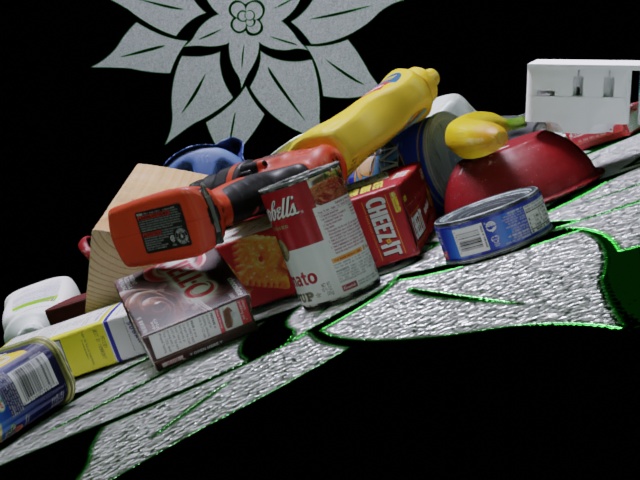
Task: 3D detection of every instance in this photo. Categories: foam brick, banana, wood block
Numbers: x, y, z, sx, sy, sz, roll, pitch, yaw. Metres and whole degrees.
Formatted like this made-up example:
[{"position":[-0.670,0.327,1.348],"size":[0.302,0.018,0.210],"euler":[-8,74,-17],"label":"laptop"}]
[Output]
[{"position":[-0.235,0.081,1.117],"size":[0.078,0.053,0.051],"euler":[-16,7,24],"label":"foam brick"},{"position":[0.150,-0.102,1.000],"size":[0.070,0.037,0.197],"euler":[-19,6,19],"label":"banana"},{"position":[-0.170,0.000,1.099],"size":[0.090,0.091,0.206],"euler":[10,22,-1],"label":"wood block"}]

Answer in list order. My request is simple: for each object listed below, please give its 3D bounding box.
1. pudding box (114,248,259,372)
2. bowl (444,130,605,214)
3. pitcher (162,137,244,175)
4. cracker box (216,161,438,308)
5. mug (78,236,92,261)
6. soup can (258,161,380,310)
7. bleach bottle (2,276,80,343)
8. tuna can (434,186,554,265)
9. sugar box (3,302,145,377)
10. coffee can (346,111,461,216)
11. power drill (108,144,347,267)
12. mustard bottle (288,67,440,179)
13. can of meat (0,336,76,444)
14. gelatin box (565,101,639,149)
[{"position":[-0.109,0.052,0.858],"size":[0.090,0.039,0.114],"euler":[-23,30,-12],"label":"pudding box"},{"position":[0.180,-0.062,0.999],"size":[0.162,0.055,0.162],"euler":[-21,6,2],"label":"bowl"},{"position":[-0.134,-0.033,1.396],"size":[0.149,0.145,0.243],"euler":[-21,-6,3],"label":"pitcher"},{"position":[-0.006,0.001,0.983],"size":[0.214,0.072,0.164],"euler":[-18,7,15],"label":"cracker box"},{"position":[-0.226,0.037,1.218],"size":[0.093,0.117,0.081],"euler":[-47,9,5],"label":"mug"},{"position":[0.000,-0.004,0.844],"size":[0.068,0.102,0.068],"euler":[-20,6,2],"label":"soup can"},{"position":[-0.339,0.098,1.274],"size":[0.102,0.068,0.251],"euler":[-22,8,-6],"label":"bleach bottle"},{"position":[0.131,-0.011,0.810],"size":[0.086,0.034,0.086],"euler":[-20,6,2],"label":"tuna can"},{"position":[-0.201,0.090,0.964],"size":[0.176,0.048,0.093],"euler":[-17,8,4],"label":"sugar box"},{"position":[0.086,-0.067,1.123],"size":[0.141,0.103,0.102],"euler":[-16,7,38],"label":"coffee can"},{"position":[-0.093,-0.032,0.926],"size":[0.185,0.057,0.187],"euler":[-13,10,37],"label":"power drill"},{"position":[0.055,-0.118,1.033],"size":[0.191,0.058,0.096],"euler":[-39,2,-35],"label":"mustard bottle"},{"position":[-0.250,0.120,0.799],"size":[0.102,0.057,0.083],"euler":[-18,9,32],"label":"can of meat"},{"position":[0.334,-0.133,1.233],"size":[0.073,0.030,0.089],"euler":[-16,7,40],"label":"gelatin box"}]
